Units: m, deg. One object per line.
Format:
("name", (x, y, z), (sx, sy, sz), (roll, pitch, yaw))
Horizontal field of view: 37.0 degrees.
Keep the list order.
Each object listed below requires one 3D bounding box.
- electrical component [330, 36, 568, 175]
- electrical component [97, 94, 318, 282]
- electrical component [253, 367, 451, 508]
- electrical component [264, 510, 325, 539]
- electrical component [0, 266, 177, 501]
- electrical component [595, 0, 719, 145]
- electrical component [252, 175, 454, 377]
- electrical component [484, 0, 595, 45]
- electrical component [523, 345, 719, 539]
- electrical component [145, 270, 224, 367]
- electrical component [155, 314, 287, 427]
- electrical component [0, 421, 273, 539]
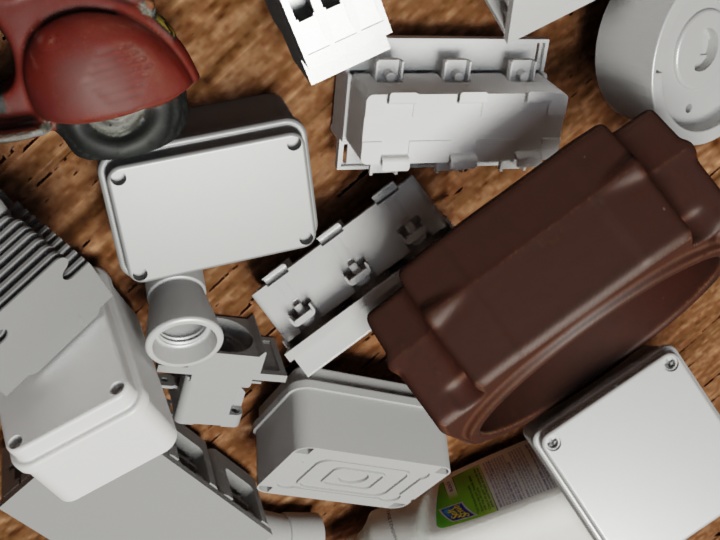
("electrical component", (0.051, -0.091, 0.616), (0.121, 0.063, 0.078), (-3, 119, -17))
("electrical component", (-0.085, -0.046, 0.601), (0.113, 0.057, 0.078), (-13, 122, -11))
("electrical component", (-0.006, 0.110, 0.702), (0.113, 0.057, 0.078), (13, 143, -24))
("electrical component", (-0.058, 0.187, 0.756), (0.065, 0.044, 0.044), (8, 116, -27))
("electrical component", (-0.159, 0.059, 0.599), (0.078, 0.113, 0.057), (-28, 139, -1))
("electrical component", (0.186, -0.133, 0.633), (0.108, 0.060, 0.108), (-17, 120, -31))
("electrical component", (0.000, 0.000, 0.648), (0.121, 0.078, 0.063), (-36, 94, 5))
("electrical component", (0.147, -0.203, 0.551), (0.186, 0.060, 0.105), (-27, 167, -2))
("electrical component", (0.180, 0.120, 0.695), (0.109, 0.056, 0.108), (-34, 90, -2))
("electrical component", (-0.106, 0.018, 0.625), (0.044, 0.065, 0.044), (-10, 140, -9))
("electrical component", (-0.092, 0.063, 0.672), (0.081, 0.042, 0.063), (7, 120, -21))
("electrical component", (-0.142, 0.140, 0.687), (0.089, 0.061, 0.150), (-40, 123, 7))
